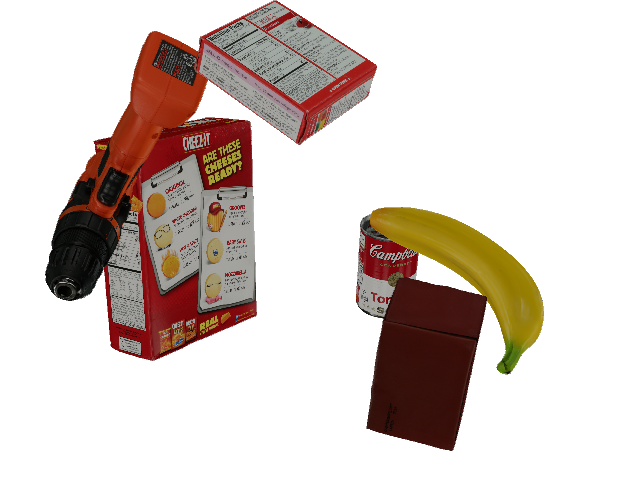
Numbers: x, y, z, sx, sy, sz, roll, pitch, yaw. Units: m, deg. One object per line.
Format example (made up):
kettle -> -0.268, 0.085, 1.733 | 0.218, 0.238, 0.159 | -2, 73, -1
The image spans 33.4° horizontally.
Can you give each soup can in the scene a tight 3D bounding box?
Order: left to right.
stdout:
soup can -> 0.075, 0.028, 1.196 | 0.068, 0.102, 0.068 | 2, 28, -1

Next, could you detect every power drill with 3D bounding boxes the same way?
power drill -> -0.159, -0.061, 0.855 | 0.057, 0.188, 0.184 | 26, 33, -17

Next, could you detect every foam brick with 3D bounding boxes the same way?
foam brick -> 0.060, 0.069, 0.602 | 0.053, 0.078, 0.051 | 13, 30, 10

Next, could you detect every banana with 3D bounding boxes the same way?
banana -> 0.114, 0.022, 0.828 | 0.069, 0.037, 0.198 | -15, 41, -24

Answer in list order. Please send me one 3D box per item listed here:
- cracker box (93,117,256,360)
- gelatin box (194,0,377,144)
cracker box -> -0.142, -0.007, 1.076 | 0.072, 0.214, 0.163 | 9, 18, 35
gelatin box -> -0.022, -0.107, 0.665 | 0.089, 0.030, 0.073 | 36, 48, 18
